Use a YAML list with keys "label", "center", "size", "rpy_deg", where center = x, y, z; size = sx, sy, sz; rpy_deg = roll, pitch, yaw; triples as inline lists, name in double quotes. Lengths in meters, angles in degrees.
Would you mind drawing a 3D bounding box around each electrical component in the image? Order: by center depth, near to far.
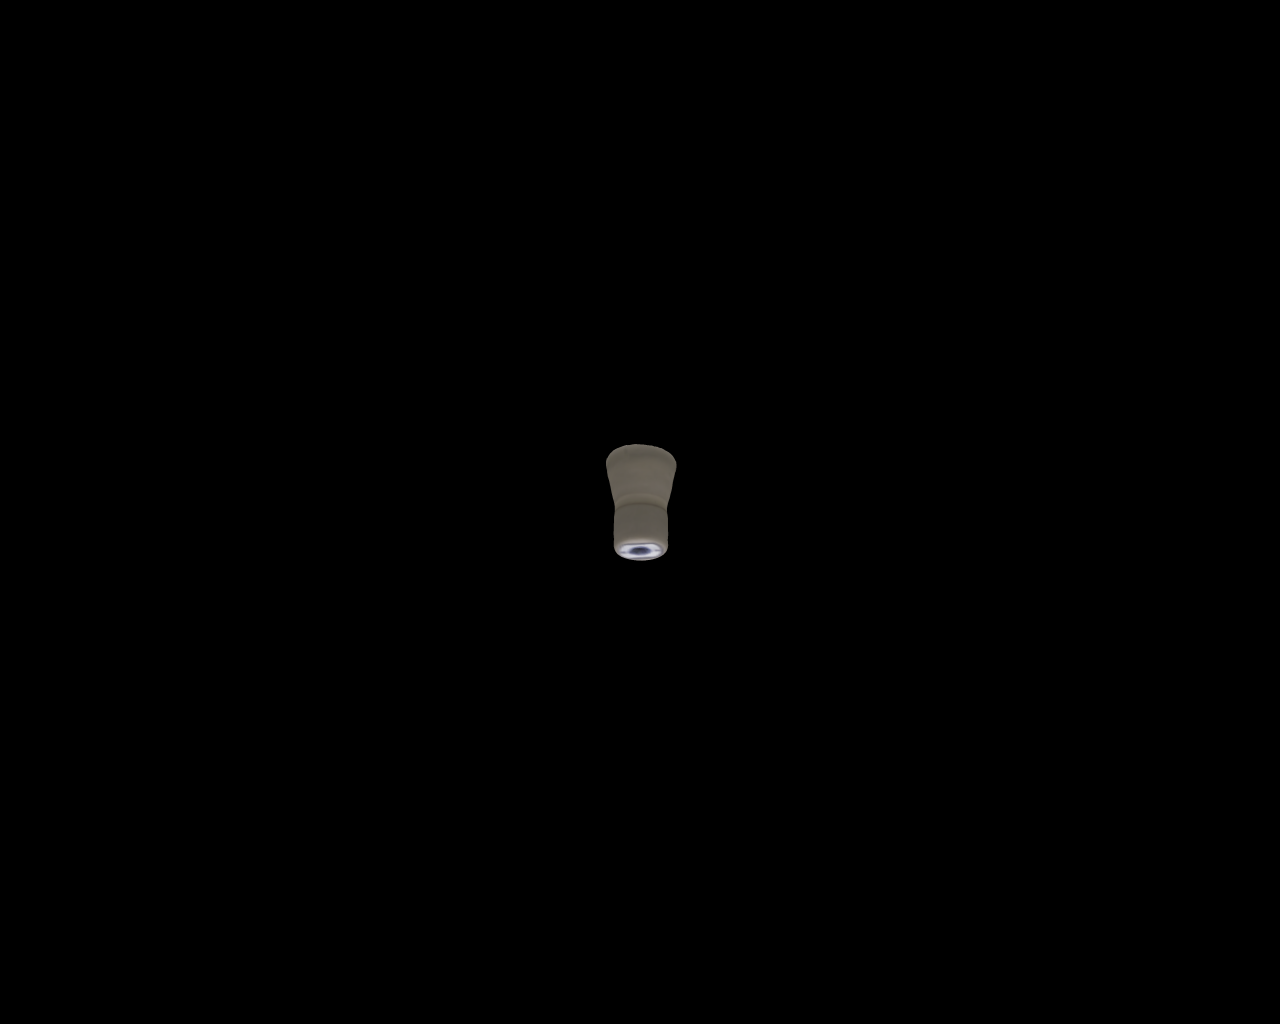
- label: "electrical component"
  center: [0.001, -0.003, 0.650]
  size: [0.044, 0.065, 0.044]
  rpy_deg: [0, -27, 0]
